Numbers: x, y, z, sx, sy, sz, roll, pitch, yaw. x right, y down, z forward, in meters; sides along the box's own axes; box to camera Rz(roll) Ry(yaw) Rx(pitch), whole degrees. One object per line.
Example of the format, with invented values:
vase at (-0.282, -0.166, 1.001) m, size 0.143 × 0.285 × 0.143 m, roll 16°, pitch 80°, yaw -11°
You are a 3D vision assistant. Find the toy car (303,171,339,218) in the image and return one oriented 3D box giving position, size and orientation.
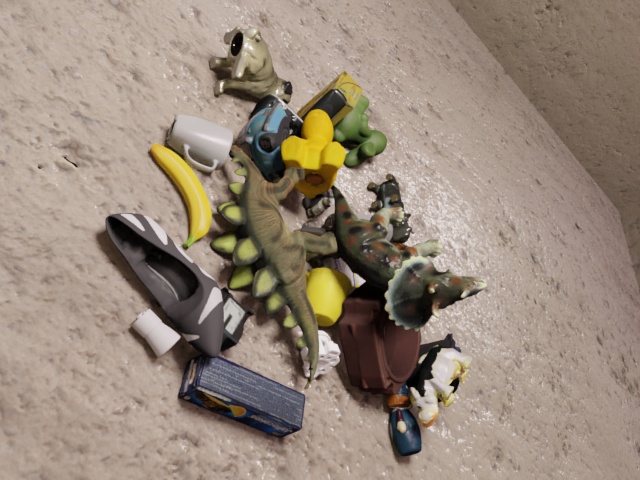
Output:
toy car at (0.010, -0.133, 1.214) m, size 0.056 × 0.073 × 0.202 m, roll 32°, pitch 45°, yaw -29°

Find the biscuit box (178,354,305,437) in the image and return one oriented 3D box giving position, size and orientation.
biscuit box at (-0.115, 0.244, 0.838) m, size 0.202 × 0.059 × 0.063 m, roll 33°, pitch 44°, yaw -28°

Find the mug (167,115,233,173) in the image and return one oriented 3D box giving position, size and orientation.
mug at (-0.227, -0.175, 0.989) m, size 0.107 × 0.081 × 0.109 m, roll 21°, pitch 54°, yaw -24°

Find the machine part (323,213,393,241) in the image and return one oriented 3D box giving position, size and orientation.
machine part at (0.089, -0.022, 1.223) m, size 0.243 × 0.079 × 0.079 m, roll 2°, pitch 64°, yaw -48°

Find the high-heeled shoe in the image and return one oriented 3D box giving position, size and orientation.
high-heeled shoe at (-0.229, 0.059, 0.789) m, size 0.249 × 0.086 × 0.145 m, roll 54°, pitch 9°, yaw 33°

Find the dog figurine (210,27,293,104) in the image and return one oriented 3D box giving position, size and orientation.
dog figurine at (-0.118, -0.367, 1.162) m, size 0.190 × 0.172 × 0.121 m, roll 5°, pitch 73°, yaw -38°

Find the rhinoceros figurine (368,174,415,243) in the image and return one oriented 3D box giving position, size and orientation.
rhinoceros figurine at (0.183, -0.078, 1.369) m, size 0.112 × 0.073 × 0.190 m, roll 45°, pitch 28°, yaw -48°

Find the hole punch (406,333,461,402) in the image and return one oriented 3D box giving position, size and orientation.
hole punch at (0.261, 0.290, 1.180) m, size 0.092 × 0.116 × 0.142 m, roll 50°, pitch 38°, yaw -24°

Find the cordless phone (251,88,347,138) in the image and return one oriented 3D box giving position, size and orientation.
cordless phone at (-0.044, -0.278, 1.159) m, size 0.146 × 0.184 × 0.089 m, roll 43°, pitch 17°, yaw -21°

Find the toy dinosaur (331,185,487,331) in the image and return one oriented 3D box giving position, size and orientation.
toy dinosaur at (0.108, 0.024, 1.002) m, size 0.405 × 0.131 × 0.192 m, roll 35°, pitch 31°, yaw 27°

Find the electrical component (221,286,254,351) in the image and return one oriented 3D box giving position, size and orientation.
electrical component at (-0.162, 0.141, 0.865) m, size 0.074 × 0.048 × 0.119 m, roll 43°, pitch 41°, yaw -18°

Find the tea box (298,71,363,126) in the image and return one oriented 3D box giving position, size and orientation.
tea box at (0.011, -0.302, 1.252) m, size 0.068 × 0.170 × 0.098 m, roll 43°, pitch 42°, yaw -17°

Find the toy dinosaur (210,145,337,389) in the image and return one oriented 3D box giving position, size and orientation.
toy dinosaur at (-0.079, 0.024, 0.970) m, size 0.198 × 0.105 × 0.471 m, roll -21°, pitch 75°, yaw -30°

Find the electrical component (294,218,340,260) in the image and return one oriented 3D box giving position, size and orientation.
electrical component at (-0.003, -0.003, 1.102) m, size 0.045 × 0.102 × 0.078 m, roll -35°, pitch 121°, yaw -54°

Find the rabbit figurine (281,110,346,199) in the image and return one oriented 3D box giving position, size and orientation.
rabbit figurine at (-0.003, -0.180, 1.094) m, size 0.162 × 0.122 × 0.173 m, roll 74°, pitch 16°, yaw -60°

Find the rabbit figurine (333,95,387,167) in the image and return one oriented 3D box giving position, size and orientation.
rabbit figurine at (0.109, -0.269, 1.376) m, size 0.170 × 0.121 × 0.159 m, roll 29°, pitch 53°, yaw -29°

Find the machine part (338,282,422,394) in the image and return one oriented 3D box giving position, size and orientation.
machine part at (0.127, 0.185, 1.063) m, size 0.201 × 0.087 × 0.201 m, roll -30°, pitch 111°, yaw -54°

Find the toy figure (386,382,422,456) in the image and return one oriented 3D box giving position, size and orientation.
toy figure at (0.164, 0.347, 1.075) m, size 0.058 × 0.064 × 0.154 m, roll -5°, pitch 58°, yaw -8°

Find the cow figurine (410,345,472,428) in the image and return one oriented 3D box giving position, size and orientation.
cow figurine at (0.222, 0.282, 1.061) m, size 0.098 × 0.068 × 0.167 m, roll 28°, pitch 55°, yaw 27°

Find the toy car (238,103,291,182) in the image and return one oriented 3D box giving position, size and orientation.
toy car at (-0.113, -0.195, 1.094) m, size 0.161 × 0.103 × 0.109 m, roll 81°, pitch 23°, yaw -46°
